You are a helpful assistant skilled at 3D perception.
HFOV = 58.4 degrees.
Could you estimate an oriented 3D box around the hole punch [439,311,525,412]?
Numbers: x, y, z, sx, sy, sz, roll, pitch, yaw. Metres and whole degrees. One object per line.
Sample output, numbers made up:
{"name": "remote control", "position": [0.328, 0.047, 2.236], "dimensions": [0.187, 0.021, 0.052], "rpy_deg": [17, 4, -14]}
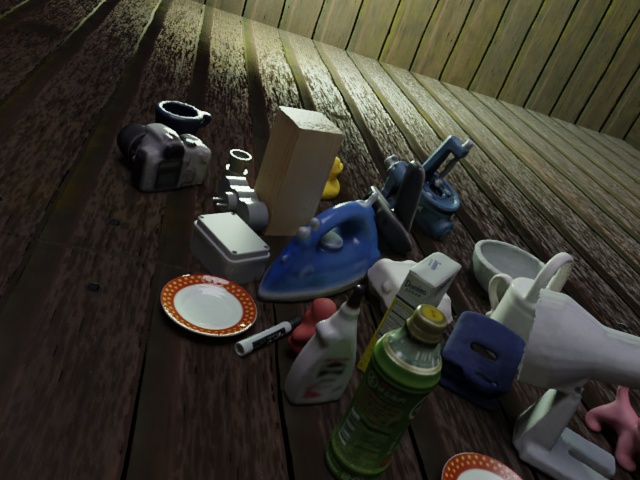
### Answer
{"name": "hole punch", "position": [0.230, 0.171, 0.819], "dimensions": [0.108, 0.091, 0.101], "rpy_deg": [28, 29, 11]}

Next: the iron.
{"name": "iron", "position": [0.008, 0.003, 0.905], "dimensions": [0.118, 0.141, 0.259], "rpy_deg": [35, 31, 24]}

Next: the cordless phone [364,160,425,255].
{"name": "cordless phone", "position": [0.148, -0.080, 1.099], "dimensions": [0.094, 0.185, 0.147], "rpy_deg": [7, 31, -25]}

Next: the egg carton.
{"name": "egg carton", "position": [0.140, 0.090, 0.921], "dimensions": [0.107, 0.069, 0.150], "rpy_deg": [5, 32, -28]}

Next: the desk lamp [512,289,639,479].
{"name": "desk lamp", "position": [0.325, 0.188, 0.723], "dimensions": [0.203, 0.213, 0.118], "rpy_deg": [29, 29, 14]}

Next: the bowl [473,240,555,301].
{"name": "bowl", "position": [0.358, 0.074, 1.093], "dimensions": [0.167, 0.075, 0.167], "rpy_deg": [17, 28, -9]}

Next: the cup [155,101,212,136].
{"name": "cup", "position": [-0.277, -0.217, 1.142], "dimensions": [0.118, 0.095, 0.091], "rpy_deg": [-8, 40, -43]}

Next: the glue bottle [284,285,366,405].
{"name": "glue bottle", "position": [0.017, 0.121, 0.671], "dimensions": [0.078, 0.173, 0.037], "rpy_deg": [0, 34, -34]}

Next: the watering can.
{"name": "watering can", "position": [0.346, 0.107, 0.900], "dimensions": [0.172, 0.194, 0.101], "rpy_deg": [30, 29, 17]}

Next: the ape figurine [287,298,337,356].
{"name": "ape figurine", "position": [-0.002, 0.115, 0.755], "dimensions": [0.078, 0.092, 0.076], "rpy_deg": [-4, 37, -38]}

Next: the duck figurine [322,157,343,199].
{"name": "duck figurine", "position": [0.011, -0.138, 1.212], "dimensions": [0.077, 0.086, 0.105], "rpy_deg": [36, 31, 26]}

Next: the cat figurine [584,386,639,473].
{"name": "cat figurine", "position": [0.453, 0.256, 0.795], "dimensions": [0.067, 0.118, 0.127], "rpy_deg": [5, 32, -27]}

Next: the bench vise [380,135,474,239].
{"name": "bench vise", "position": [0.222, -0.138, 1.214], "dimensions": [0.207, 0.220, 0.122], "rpy_deg": [30, 29, 16]}

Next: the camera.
{"name": "camera", "position": [-0.290, -0.166, 1.037], "dimensions": [0.136, 0.101, 0.144], "rpy_deg": [38, 32, 28]}
